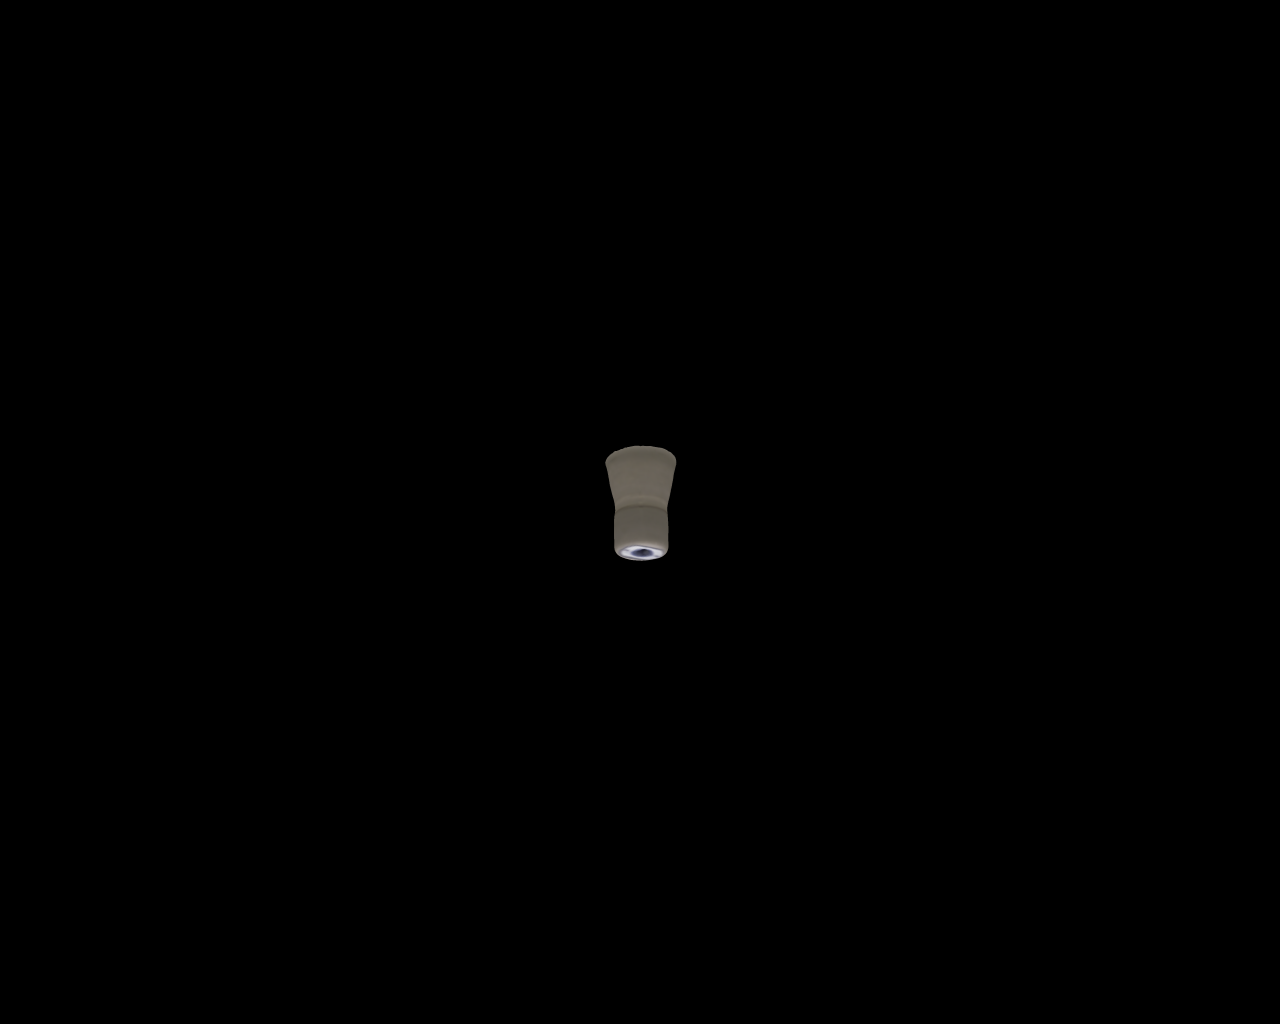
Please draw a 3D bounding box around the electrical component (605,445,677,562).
[{"bbox_3d":[0.001,-0.003,0.650,0.044,0.065,0.044,0,-22,0],"label":"electrical component"}]
